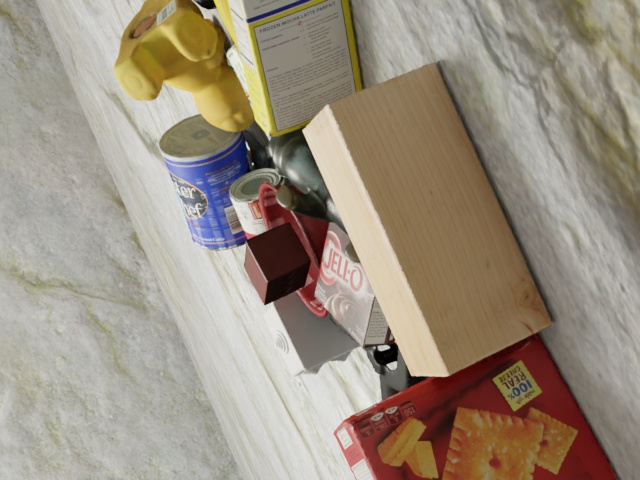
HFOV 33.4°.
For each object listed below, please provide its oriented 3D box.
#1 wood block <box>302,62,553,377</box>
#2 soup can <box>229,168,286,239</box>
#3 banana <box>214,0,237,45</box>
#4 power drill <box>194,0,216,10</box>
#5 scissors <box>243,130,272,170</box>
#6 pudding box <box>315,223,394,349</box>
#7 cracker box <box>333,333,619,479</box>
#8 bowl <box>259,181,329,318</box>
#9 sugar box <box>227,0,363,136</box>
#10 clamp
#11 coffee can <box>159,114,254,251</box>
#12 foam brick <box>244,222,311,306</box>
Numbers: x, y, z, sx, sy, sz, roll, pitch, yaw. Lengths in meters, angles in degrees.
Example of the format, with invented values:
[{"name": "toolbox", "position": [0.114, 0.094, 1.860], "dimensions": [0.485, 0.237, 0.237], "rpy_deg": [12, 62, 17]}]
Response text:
[{"name": "wood block", "position": [0.076, -0.012, 0.787], "dimensions": [0.206, 0.090, 0.090], "rpy_deg": [66, 166, 1]}, {"name": "soup can", "position": [-0.060, -0.026, 1.266], "dimensions": [0.069, 0.068, 0.102], "rpy_deg": [44, 159, 55]}, {"name": "banana", "position": [-0.075, -0.226, 1.088], "dimensions": [0.198, 0.037, 0.070], "rpy_deg": [65, 166, 5]}, {"name": "power drill", "position": [-0.164, -0.347, 1.177], "dimensions": [0.188, 0.057, 0.184], "rpy_deg": [29, 138, 63]}, {"name": "scissors", "position": [-0.062, -0.088, 1.298], "dimensions": [0.202, 0.016, 0.096], "rpy_deg": [33, 146, 64]}, {"name": "pudding box", "position": [0.039, 0.039, 1.038], "dimensions": [0.114, 0.039, 0.090], "rpy_deg": [43, 129, 52]}, {"name": "cracker box", "position": [0.131, 0.195, 0.774], "dimensions": [0.214, 0.164, 0.072], "rpy_deg": [63, 166, 14]}, {"name": "bowl", "position": [-0.008, 0.001, 1.167], "dimensions": [0.162, 0.055, 0.162], "rpy_deg": [58, 163, 29]}, {"name": "sugar box", "position": [-0.023, -0.179, 0.871], "dimensions": [0.048, 0.093, 0.176], "rpy_deg": [48, 156, 50]}, {"name": "clamp", "position": [0.074, 0.131, 1.119], "dimensions": [0.164, 0.036, 0.210], "rpy_deg": [65, 163, 5]}, {"name": "coffee can", "position": [-0.129, -0.072, 1.316], "dimensions": [0.103, 0.102, 0.140], "rpy_deg": [47, 158, 51]}, {"name": "foam brick", "position": [-0.046, 0.025, 1.123], "dimensions": [0.051, 0.053, 0.078], "rpy_deg": [61, 165, 17]}]
